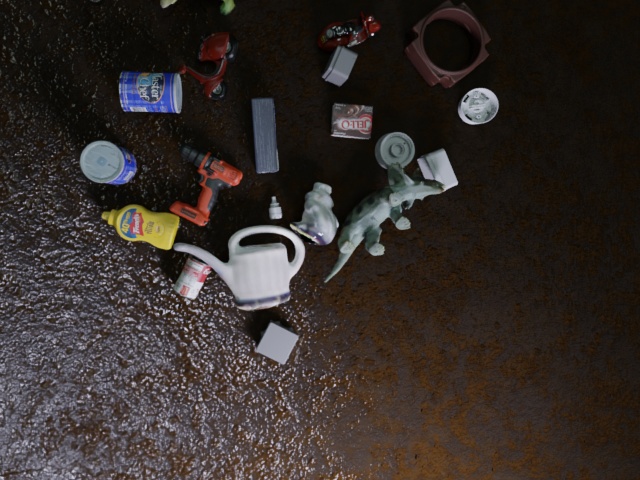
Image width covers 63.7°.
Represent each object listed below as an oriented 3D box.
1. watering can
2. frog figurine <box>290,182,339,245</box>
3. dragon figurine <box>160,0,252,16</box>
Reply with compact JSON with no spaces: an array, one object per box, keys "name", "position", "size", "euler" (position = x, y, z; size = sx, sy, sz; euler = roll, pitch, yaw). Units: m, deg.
[{"name":"watering can","position":[-0.202,0.079,1.367],"size":[0.349,0.104,0.224],"euler":[-7,92,-21]},{"name":"frog figurine","position":[0.004,-0.070,1.400],"size":[0.135,0.123,0.161],"euler":[40,76,-40]},{"name":"dragon figurine","position":[-0.226,-0.697,1.297],"size":[0.411,0.242,0.122],"euler":[-34,92,-3]}]
